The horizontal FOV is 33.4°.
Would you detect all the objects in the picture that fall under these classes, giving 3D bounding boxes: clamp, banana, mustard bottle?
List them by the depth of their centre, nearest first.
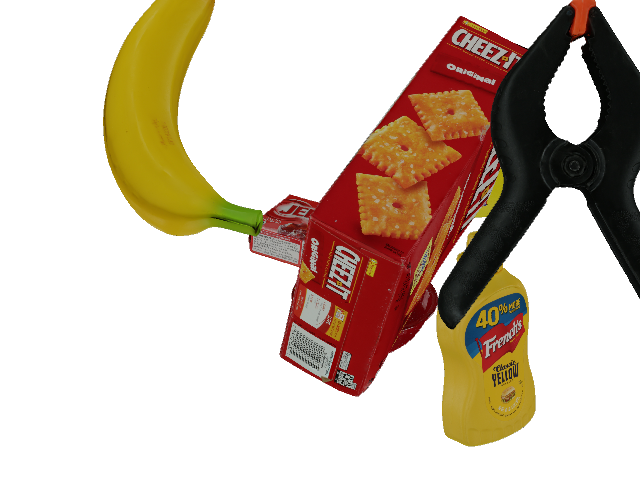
[{"bbox_3d":[0.113,-0.030,0.527,0.120,0.171,0.039,-6,-1,-2],"label":"clamp"},{"bbox_3d":[-0.078,-0.068,0.550,0.069,0.198,0.037,-4,-40,-11],"label":"banana"},{"bbox_3d":[0.150,0.084,0.973,0.096,0.191,0.058,-17,20,-31],"label":"mustard bottle"}]

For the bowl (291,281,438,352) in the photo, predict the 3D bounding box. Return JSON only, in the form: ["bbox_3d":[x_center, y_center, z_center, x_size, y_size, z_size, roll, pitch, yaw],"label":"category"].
[{"bbox_3d":[0.048,0.083,1.187,0.162,0.055,0.162,0,28,0],"label":"bowl"}]

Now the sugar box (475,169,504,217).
[{"bbox_3d":[0.148,-0.072,1.297,0.176,0.093,0.048,-7,25,-22],"label":"sugar box"}]

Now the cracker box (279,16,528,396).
[{"bbox_3d":[0.061,-0.021,0.720,0.072,0.213,0.164,29,-36,12],"label":"cracker box"}]

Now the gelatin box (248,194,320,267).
[{"bbox_3d":[-0.006,-0.006,0.914,0.089,0.030,0.073,17,30,22],"label":"gelatin box"}]
